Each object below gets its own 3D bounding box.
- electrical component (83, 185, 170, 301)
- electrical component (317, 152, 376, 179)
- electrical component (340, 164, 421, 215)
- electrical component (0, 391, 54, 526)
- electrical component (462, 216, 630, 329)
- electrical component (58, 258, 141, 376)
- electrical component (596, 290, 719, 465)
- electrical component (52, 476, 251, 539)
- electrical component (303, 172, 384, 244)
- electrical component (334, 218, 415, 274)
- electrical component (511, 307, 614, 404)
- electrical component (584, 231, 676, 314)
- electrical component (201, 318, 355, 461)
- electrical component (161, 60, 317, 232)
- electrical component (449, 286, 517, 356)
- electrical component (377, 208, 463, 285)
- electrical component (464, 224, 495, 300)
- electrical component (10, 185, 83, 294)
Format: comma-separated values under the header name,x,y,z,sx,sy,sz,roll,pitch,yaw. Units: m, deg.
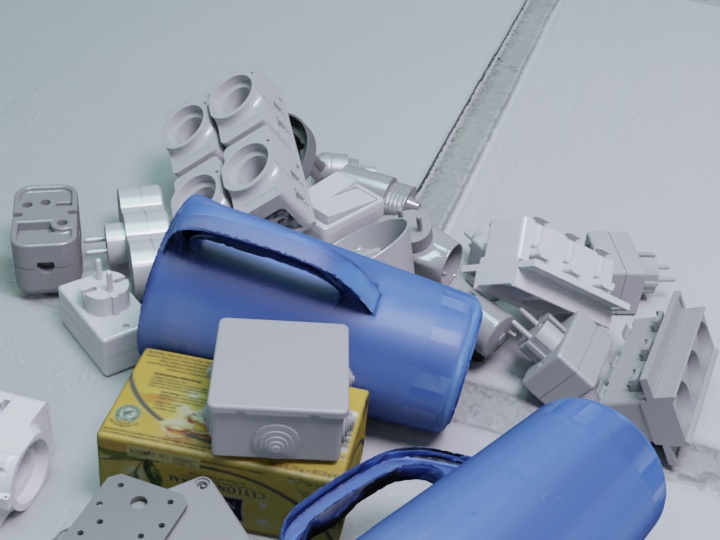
name,x,y,z,sx,sy,sz,roll,pitch,yaw
electrical component,-0.206,-0.024,0.949,0.074,0.052,0.138,-7,38,-15
electrical component,-0.014,-0.101,1.093,0.061,0.035,0.035,3,36,-8
electrical component,0.020,-0.072,1.049,0.081,0.043,0.043,17,38,15
electrical component,-0.249,0.130,0.733,0.056,0.050,0.089,12,37,10
electrical component,0.157,0.003,0.890,0.121,0.063,0.079,22,-17,-36
electrical component,-0.203,0.026,0.859,0.047,0.075,0.083,-21,43,-31
electrical component,0.233,0.083,0.840,0.063,0.078,0.121,-9,26,33
electrical component,-0.117,0.194,0.656,0.109,0.056,0.108,-17,41,-28
electrical component,-0.022,-0.048,0.996,0.062,0.061,0.096,32,44,32
electrical component,0.000,0.000,0.912,0.099,0.064,0.099,-12,18,4
electrical component,0.152,0.060,0.854,0.077,0.047,0.065,42,41,-3
electrical component,0.245,0.002,0.971,0.077,0.047,0.065,1,36,-6
electrical component,-0.053,0.079,0.712,0.100,0.048,0.099,3,36,-3
electrical component,-0.116,-0.098,0.982,0.105,0.060,0.186,-29,48,15
electrical component,0.089,0.037,0.874,0.078,0.040,0.040,36,46,26
electrical component,0.047,-0.027,0.963,0.077,0.079,0.043,22,61,22
electrical component,0.126,-0.018,0.985,0.066,0.047,0.076,-16,40,-27
electrical component,-0.271,-0.024,0.935,0.054,0.059,0.095,-4,37,-12
